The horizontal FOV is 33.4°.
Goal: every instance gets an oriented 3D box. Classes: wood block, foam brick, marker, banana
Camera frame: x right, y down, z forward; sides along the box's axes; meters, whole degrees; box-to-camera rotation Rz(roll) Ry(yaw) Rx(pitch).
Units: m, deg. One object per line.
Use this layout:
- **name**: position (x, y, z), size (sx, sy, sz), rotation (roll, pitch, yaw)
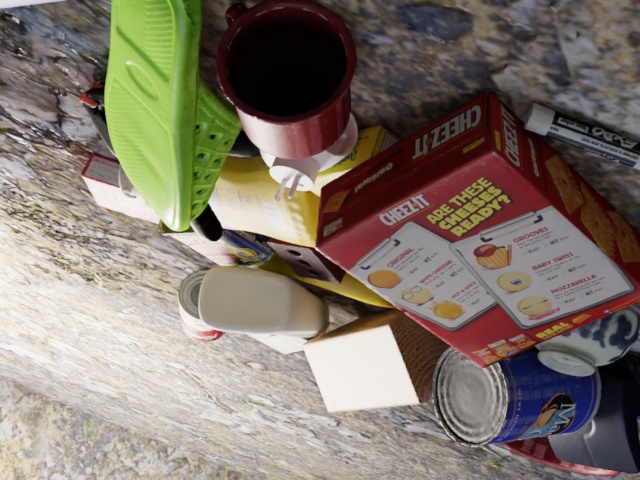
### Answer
- **wood block**: position (0.076, 0.131, 1.188), size (0.206, 0.090, 0.091), rotation (-23, 89, 62)
- **foam brick**: position (-0.007, 0.001, 1.043), size (0.053, 0.051, 0.078), rotation (8, 156, 31)
- **marker**: position (0.199, -0.064, 0.729), size (0.121, 0.020, 0.020), rotation (20, 160, 1)
- **banana**: position (-0.003, 0.031, 1.142), size (0.198, 0.037, 0.069), rotation (17, 177, 14)

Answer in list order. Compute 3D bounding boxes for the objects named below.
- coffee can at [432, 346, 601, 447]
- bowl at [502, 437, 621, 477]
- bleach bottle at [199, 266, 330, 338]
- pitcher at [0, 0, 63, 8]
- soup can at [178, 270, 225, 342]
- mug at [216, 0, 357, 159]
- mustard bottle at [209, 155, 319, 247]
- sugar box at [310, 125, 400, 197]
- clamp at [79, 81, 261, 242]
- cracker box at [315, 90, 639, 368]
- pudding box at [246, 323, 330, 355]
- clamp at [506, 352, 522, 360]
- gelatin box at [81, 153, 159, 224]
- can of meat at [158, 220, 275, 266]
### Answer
- **coffee can**: position (0.198, 0.150, 1.071), size (0.140, 0.103, 0.103), rotation (1, 175, -38)
- **bowl**: position (0.304, 0.243, 1.342), size (0.162, 0.055, 0.162), rotation (18, 159, 7)
- **bleach bottle**: position (-0.051, 0.078, 1.202), size (0.103, 0.068, 0.250), rotation (5, 173, 12)
- **pitcher**: position (-0.188, -0.197, 0.637), size (0.243, 0.144, 0.149), rotation (4, 138, 46)
- **soup can**: position (-0.146, 0.085, 1.361), size (0.068, 0.068, 0.102), rotation (20, 159, 2)
- **mug**: position (-0.028, -0.115, 0.741), size (0.117, 0.093, 0.081), rotation (48, 171, 16)
- **mustard bottle**: position (-0.083, -0.050, 0.974), size (0.192, 0.058, 0.096), rotation (11, 144, 25)
- **sugar box**: position (0.076, -0.028, 0.899), size (0.176, 0.048, 0.094), rotation (35, 156, -30)
- **clamp**: position (-0.127, -0.087, 0.915), size (0.171, 0.039, 0.120), rotation (40, 123, -2)
- **cracker box**: position (0.127, 0.000, 0.818), size (0.164, 0.072, 0.213), rotation (-29, 131, 33)
- **pudding box**: position (-0.053, 0.110, 1.378), size (0.090, 0.039, 0.114), rotation (28, 160, -19)
- **clamp**: position (0.090, 0.036, 1.023), size (0.210, 0.036, 0.164), rotation (34, -178, -7)
- **gelatin box**: position (-0.201, -0.051, 1.127), size (0.089, 0.030, 0.073), rotation (17, 159, 9)
- **can of meat**: position (-0.100, -0.014, 1.089), size (0.102, 0.057, 0.083), rotation (-2, 153, 47)
